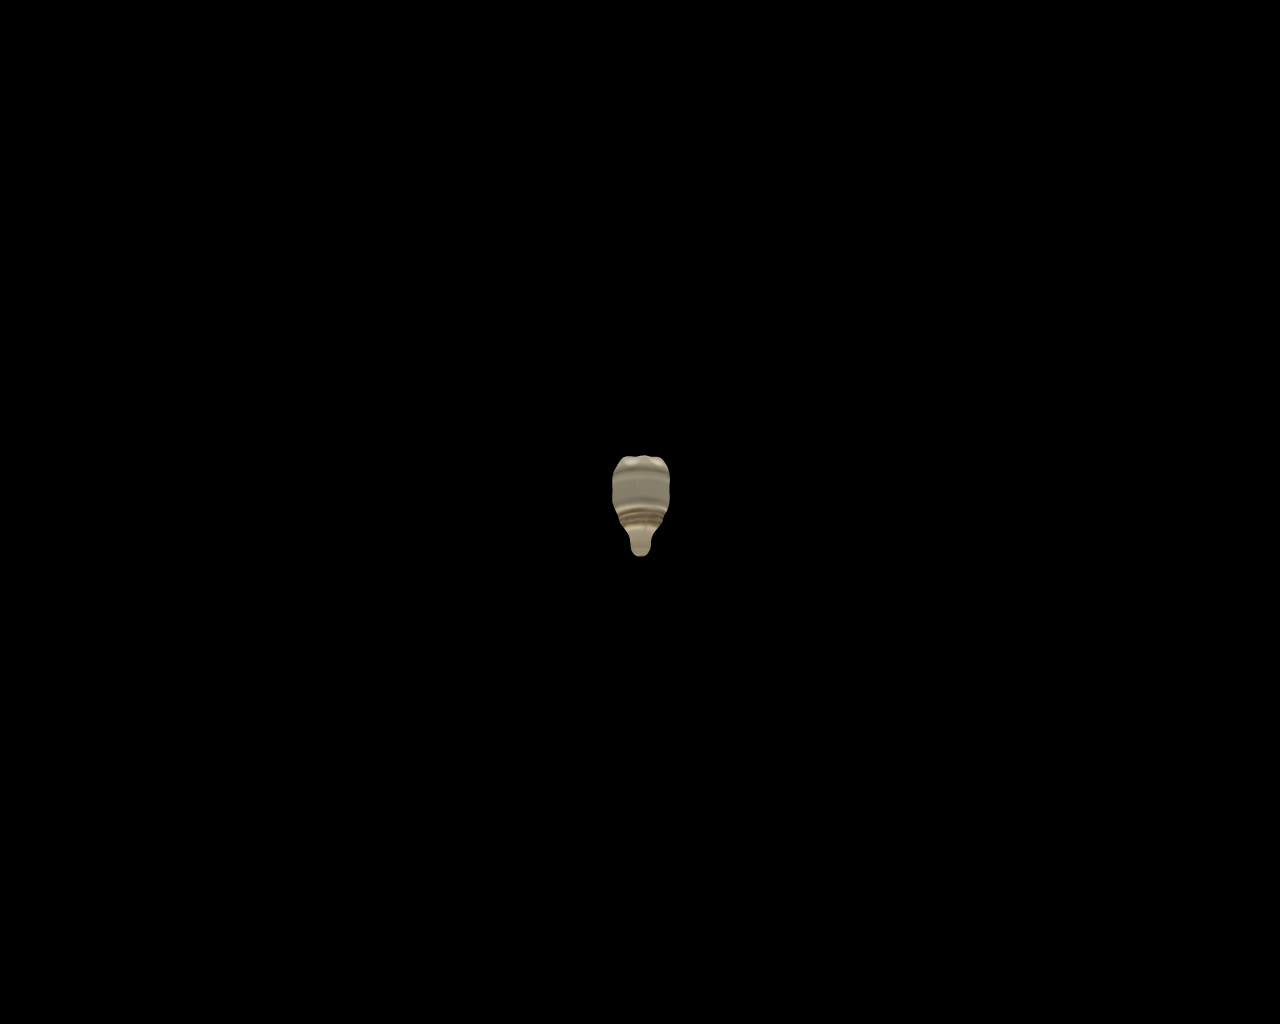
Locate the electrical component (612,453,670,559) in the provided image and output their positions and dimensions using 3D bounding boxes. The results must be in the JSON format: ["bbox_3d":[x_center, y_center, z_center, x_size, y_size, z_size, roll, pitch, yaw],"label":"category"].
[{"bbox_3d":[0.001,-0.003,0.650,0.035,0.061,0.035,0,-14,0],"label":"electrical component"}]
